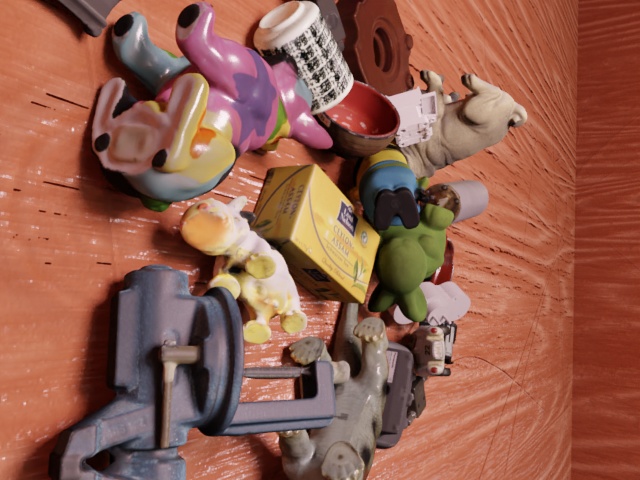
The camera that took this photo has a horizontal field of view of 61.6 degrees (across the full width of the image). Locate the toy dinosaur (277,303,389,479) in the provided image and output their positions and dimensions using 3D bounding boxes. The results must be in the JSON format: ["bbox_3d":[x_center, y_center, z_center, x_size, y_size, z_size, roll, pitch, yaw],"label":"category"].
[{"bbox_3d":[0.017,0.221,0.622,0.405,0.131,0.191,-55,151,-51],"label":"toy dinosaur"}]

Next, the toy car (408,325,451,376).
[{"bbox_3d":[0.167,0.173,0.831,0.201,0.056,0.073,62,29,-75],"label":"toy car"}]

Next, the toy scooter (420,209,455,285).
[{"bbox_3d":[0.178,0.040,0.894,0.183,0.075,0.135,42,58,-53],"label":"toy scooter"}]

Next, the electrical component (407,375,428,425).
[{"bbox_3d":[0.162,0.267,0.911,0.094,0.021,0.063,-32,117,-53],"label":"electrical component"}]

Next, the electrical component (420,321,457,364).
[{"bbox_3d":[0.213,0.161,0.964,0.074,0.048,0.119,18,74,-55],"label":"electrical component"}]

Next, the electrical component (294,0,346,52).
[{"bbox_3d":[-0.001,-0.264,0.636,0.045,0.078,0.102,-36,117,-23],"label":"electrical component"}]

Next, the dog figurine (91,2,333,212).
[{"bbox_3d":[-0.076,-0.101,0.486,0.219,0.109,0.191,23,70,-57],"label":"dog figurine"}]

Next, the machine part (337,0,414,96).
[{"bbox_3d":[0.072,-0.261,0.751,0.179,0.056,0.179,1,89,-55],"label":"machine part"}]

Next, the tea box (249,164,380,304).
[{"bbox_3d":[-0.001,-0.002,0.628,0.169,0.068,0.098,41,58,-47],"label":"tea box"}]

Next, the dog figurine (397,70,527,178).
[{"bbox_3d":[0.183,-0.128,0.777,0.121,0.173,0.190,26,86,-48],"label":"dog figurine"}]

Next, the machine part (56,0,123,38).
[{"bbox_3d":[-0.171,-0.230,0.405,0.084,0.039,0.139,37,61,-44],"label":"machine part"}]

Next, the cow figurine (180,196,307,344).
[{"bbox_3d":[-0.073,0.014,0.513,0.098,0.068,0.167,-104,171,-53],"label":"cow figurine"}]

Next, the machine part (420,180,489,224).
[{"bbox_3d":[0.254,-0.071,1.003,0.243,0.079,0.079,-14,102,-56],"label":"machine part"}]

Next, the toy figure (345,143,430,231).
[{"bbox_3d":[0.087,-0.070,0.680,0.180,0.082,0.089,-93,-155,-71],"label":"toy figure"}]

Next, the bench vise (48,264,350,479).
[{"bbox_3d":[-0.078,0.132,0.431,0.240,0.129,0.224,7,58,-30],"label":"bench vise"}]

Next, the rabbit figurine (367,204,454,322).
[{"bbox_3d":[0.107,0.029,0.738,0.170,0.121,0.159,-36,137,-70],"label":"rabbit figurine"}]

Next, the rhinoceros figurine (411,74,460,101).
[{"bbox_3d":[0.200,-0.202,0.926,0.190,0.073,0.112,31,63,-52],"label":"rhinoceros figurine"}]

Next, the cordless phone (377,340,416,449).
[{"bbox_3d":[0.100,0.232,0.786,0.184,0.089,0.146,54,45,-56],"label":"cordless phone"}]
